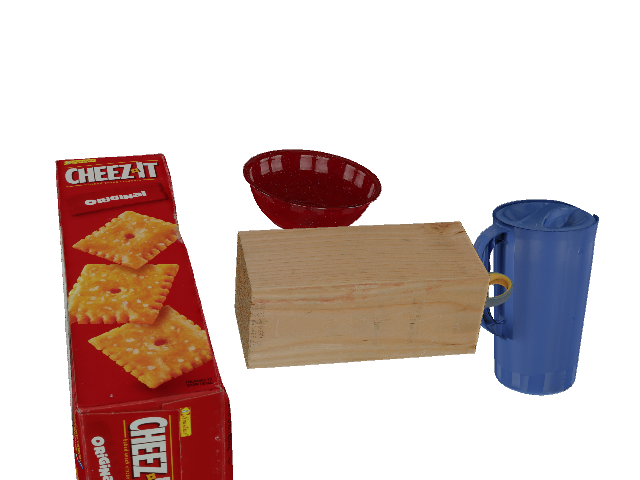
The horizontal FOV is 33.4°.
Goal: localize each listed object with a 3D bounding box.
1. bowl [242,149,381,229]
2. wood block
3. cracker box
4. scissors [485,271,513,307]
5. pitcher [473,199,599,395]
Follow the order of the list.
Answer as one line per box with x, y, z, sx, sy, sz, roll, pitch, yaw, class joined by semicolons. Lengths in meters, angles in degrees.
-0.013;-0.050;1.236;0.162;0.055;0.162;7;27;-4;bowl
0.032;0.047;0.946;0.206;0.090;0.091;-3;34;-12;wood block
-0.096;0.075;0.570;0.072;0.164;0.214;-6;34;-12;cracker box
0.122;0.054;1.165;0.201;0.016;0.096;-9;41;-31;scissors
0.278;0.076;1.394;0.149;0.243;0.144;5;20;16;pitcher
